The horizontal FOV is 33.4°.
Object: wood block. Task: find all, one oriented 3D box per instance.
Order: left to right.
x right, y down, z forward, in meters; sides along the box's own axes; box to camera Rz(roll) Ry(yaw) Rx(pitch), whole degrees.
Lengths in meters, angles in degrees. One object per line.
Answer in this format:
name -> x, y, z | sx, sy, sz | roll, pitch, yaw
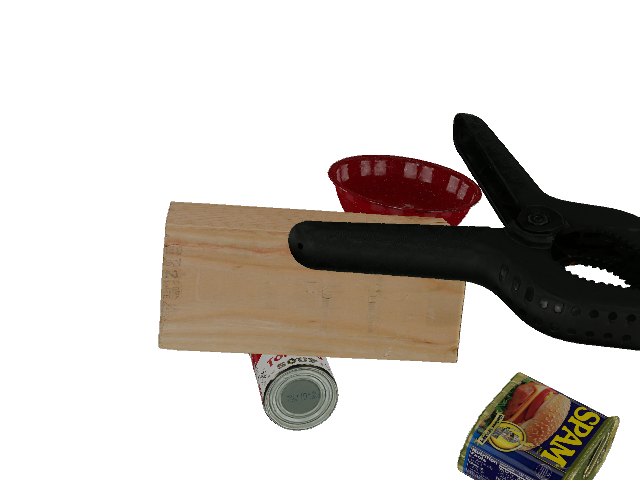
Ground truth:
wood block -> -0.008, 0.029, 0.763 | 0.206, 0.090, 0.091 | 3, 11, -7

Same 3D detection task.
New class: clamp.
clamp -> 0.099, 0.006, 0.546 | 0.164, 0.036, 0.210 | -30, 46, -32

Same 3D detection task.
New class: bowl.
bowl -> 0.085, -0.038, 1.118 | 0.162, 0.055, 0.162 | 6, 23, -3

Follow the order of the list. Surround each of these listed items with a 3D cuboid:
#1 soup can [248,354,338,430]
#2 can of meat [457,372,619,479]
soup can -> -0.026, 0.116, 0.962 | 0.068, 0.068, 0.102 | 0, 24, -12
can of meat -> 0.164, 0.155, 0.806 | 0.084, 0.057, 0.101 | 26, 40, 27
